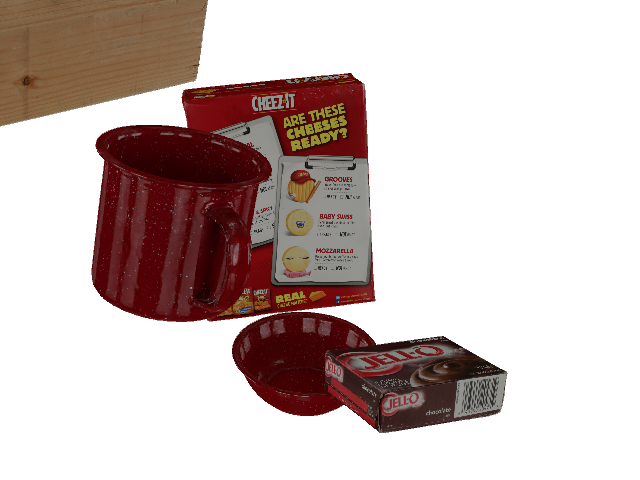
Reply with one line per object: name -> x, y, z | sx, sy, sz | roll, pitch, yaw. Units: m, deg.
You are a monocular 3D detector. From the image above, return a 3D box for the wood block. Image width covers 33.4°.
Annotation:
wood block -> -0.202, -0.163, 0.837 | 0.205, 0.091, 0.090 | -20, 51, -34

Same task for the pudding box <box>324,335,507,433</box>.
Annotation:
pudding box -> 0.071, 0.108, 0.821 | 0.113, 0.039, 0.090 | -2, 15, -27

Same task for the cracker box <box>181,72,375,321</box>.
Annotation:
cracker box -> -0.038, -0.041, 1.003 | 0.164, 0.214, 0.072 | -7, 19, -7

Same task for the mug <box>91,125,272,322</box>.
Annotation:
mug -> -0.071, -0.004, 0.565 | 0.093, 0.081, 0.117 | -6, 28, -38

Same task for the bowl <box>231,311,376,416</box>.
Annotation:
bowl -> -0.016, 0.143, 1.169 | 0.162, 0.055, 0.162 | 3, 28, -2
